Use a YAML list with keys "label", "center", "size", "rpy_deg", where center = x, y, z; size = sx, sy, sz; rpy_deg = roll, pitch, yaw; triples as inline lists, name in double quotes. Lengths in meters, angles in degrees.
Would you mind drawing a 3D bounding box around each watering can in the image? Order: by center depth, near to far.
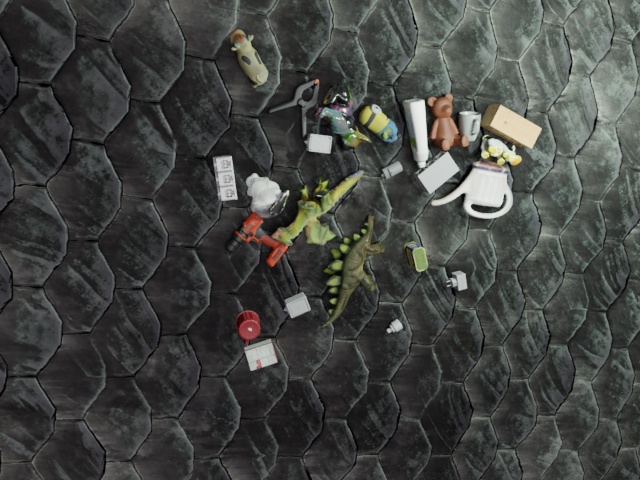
- label: "watering can"
  center: [0.609, -0.202, 2.013]
  size: [0.347, 0.223, 0.105]
  rpy_deg: [8, 8, -15]

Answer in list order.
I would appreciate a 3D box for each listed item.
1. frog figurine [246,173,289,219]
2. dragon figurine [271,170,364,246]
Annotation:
- label: "frog figurine"
  center: [-0.204, -0.157, 1.841]
  size: [0.160, 0.139, 0.120]
  rpy_deg: [31, -16, 17]
- label: "dragon figurine"
  center: [0.006, -0.096, 1.904]
  size: [0.413, 0.237, 0.124]
  rpy_deg: [-21, 35, -25]
